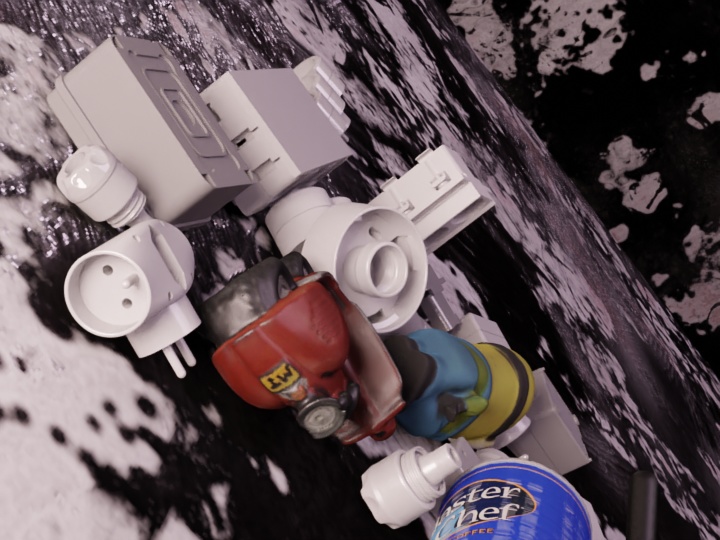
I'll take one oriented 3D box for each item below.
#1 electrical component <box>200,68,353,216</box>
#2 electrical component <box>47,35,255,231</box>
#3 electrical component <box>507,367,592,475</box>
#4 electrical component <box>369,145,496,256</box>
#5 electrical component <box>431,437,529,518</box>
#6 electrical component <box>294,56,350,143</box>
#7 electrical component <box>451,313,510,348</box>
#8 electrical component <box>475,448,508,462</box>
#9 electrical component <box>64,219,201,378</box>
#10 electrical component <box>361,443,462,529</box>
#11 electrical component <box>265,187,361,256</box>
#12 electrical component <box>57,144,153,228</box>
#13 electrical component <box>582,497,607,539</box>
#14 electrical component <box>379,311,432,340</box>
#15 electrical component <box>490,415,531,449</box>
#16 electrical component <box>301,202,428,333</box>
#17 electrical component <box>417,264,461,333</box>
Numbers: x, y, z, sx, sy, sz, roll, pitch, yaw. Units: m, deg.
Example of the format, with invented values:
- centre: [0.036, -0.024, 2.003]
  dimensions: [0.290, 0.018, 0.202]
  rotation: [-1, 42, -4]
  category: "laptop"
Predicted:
- centre: [-0.073, -0.100, 0.827]
  dimensions: [0.089, 0.062, 0.150]
  rotation: [54, 18, -1]
  category: "electrical component"
- centre: [-0.127, -0.080, 0.659]
  dimensions: [0.113, 0.057, 0.078]
  rotation: [56, 18, 3]
  category: "electrical component"
- centre: [0.170, 0.151, 1.005]
  dimensions: [0.096, 0.061, 0.061]
  rotation: [54, 16, -30]
  category: "electrical component"
- centre: [0.048, -0.049, 0.947]
  dimensions: [0.063, 0.121, 0.079]
  rotation: [58, 18, 18]
  category: "electrical component"
- centre: [0.094, 0.158, 0.763]
  dimensions: [0.083, 0.076, 0.047]
  rotation: [54, 18, -2]
  category: "electrical component"
- centre: [-0.035, -0.143, 1.017]
  dimensions: [0.073, 0.052, 0.138]
  rotation: [46, 20, -25]
  category: "electrical component"
- centre: [0.111, 0.087, 0.984]
  dimensions: [0.066, 0.047, 0.076]
  rotation: [21, 38, -60]
  category: "electrical component"
- centre: [0.095, 0.162, 0.821]
  dimensions: [0.040, 0.040, 0.046]
  rotation: [56, 23, 3]
  category: "electrical component"
- centre: [-0.108, 0.018, 0.554]
  dimensions: [0.079, 0.043, 0.077]
  rotation: [62, 13, -9]
  category: "electrical component"
- centre: [0.035, 0.132, 0.681]
  dimensions: [0.043, 0.062, 0.043]
  rotation: [47, 19, -22]
  category: "electrical component"
- centre: [-0.013, -0.013, 0.837]
  dimensions: [0.073, 0.052, 0.138]
  rotation: [61, 20, 19]
  category: "electrical component"
- centre: [-0.137, -0.040, 0.601]
  dimensions: [0.061, 0.035, 0.035]
  rotation: [46, 20, -35]
  category: "electrical component"
- centre: [0.187, 0.235, 0.910]
  dimensions: [0.077, 0.047, 0.065]
  rotation: [37, 26, -37]
  category: "electrical component"
- centre: [0.037, 0.050, 0.873]
  dimensions: [0.065, 0.044, 0.044]
  rotation: [44, 20, -44]
  category: "electrical component"
- centre: [0.114, 0.122, 0.932]
  dimensions: [0.055, 0.045, 0.045]
  rotation: [54, 18, -1]
  category: "electrical component"
- centre: [0.000, 0.000, 0.776]
  dimensions: [0.099, 0.064, 0.099]
  rotation: [-1, 92, -41]
  category: "electrical component"
- centre: [0.055, 0.034, 0.947]
  dimensions: [0.063, 0.042, 0.081]
  rotation: [60, 19, 4]
  category: "electrical component"
